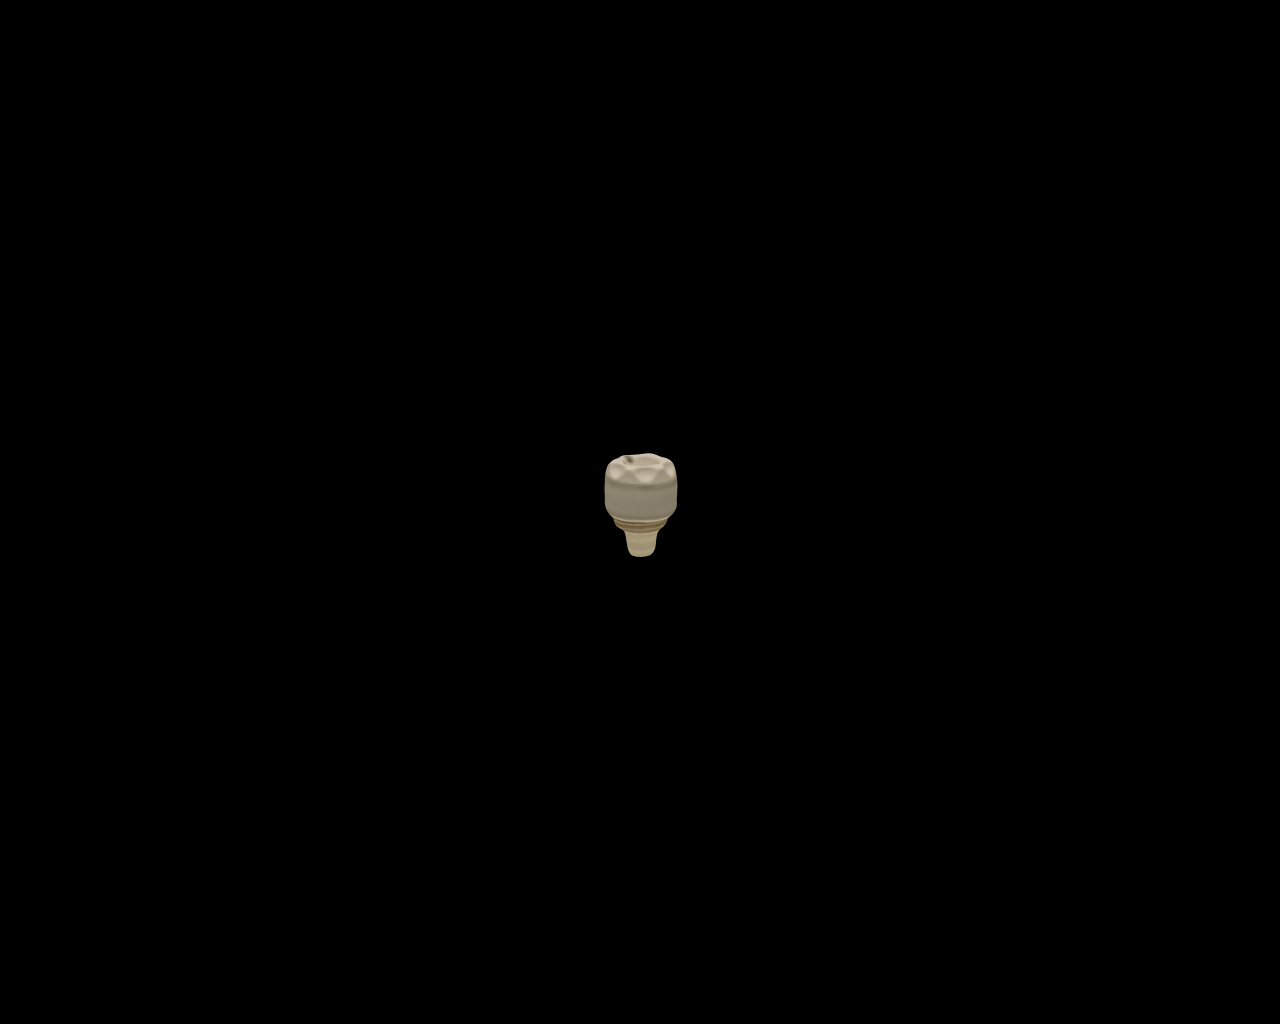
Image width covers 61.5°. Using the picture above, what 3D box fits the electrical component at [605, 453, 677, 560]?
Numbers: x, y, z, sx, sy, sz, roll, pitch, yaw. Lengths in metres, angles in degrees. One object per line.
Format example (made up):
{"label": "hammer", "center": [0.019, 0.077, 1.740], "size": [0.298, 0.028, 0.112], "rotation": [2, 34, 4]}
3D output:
{"label": "electrical component", "center": [0.001, -0.003, 0.650], "size": [0.043, 0.062, 0.043], "rotation": [0, 18, 0]}
